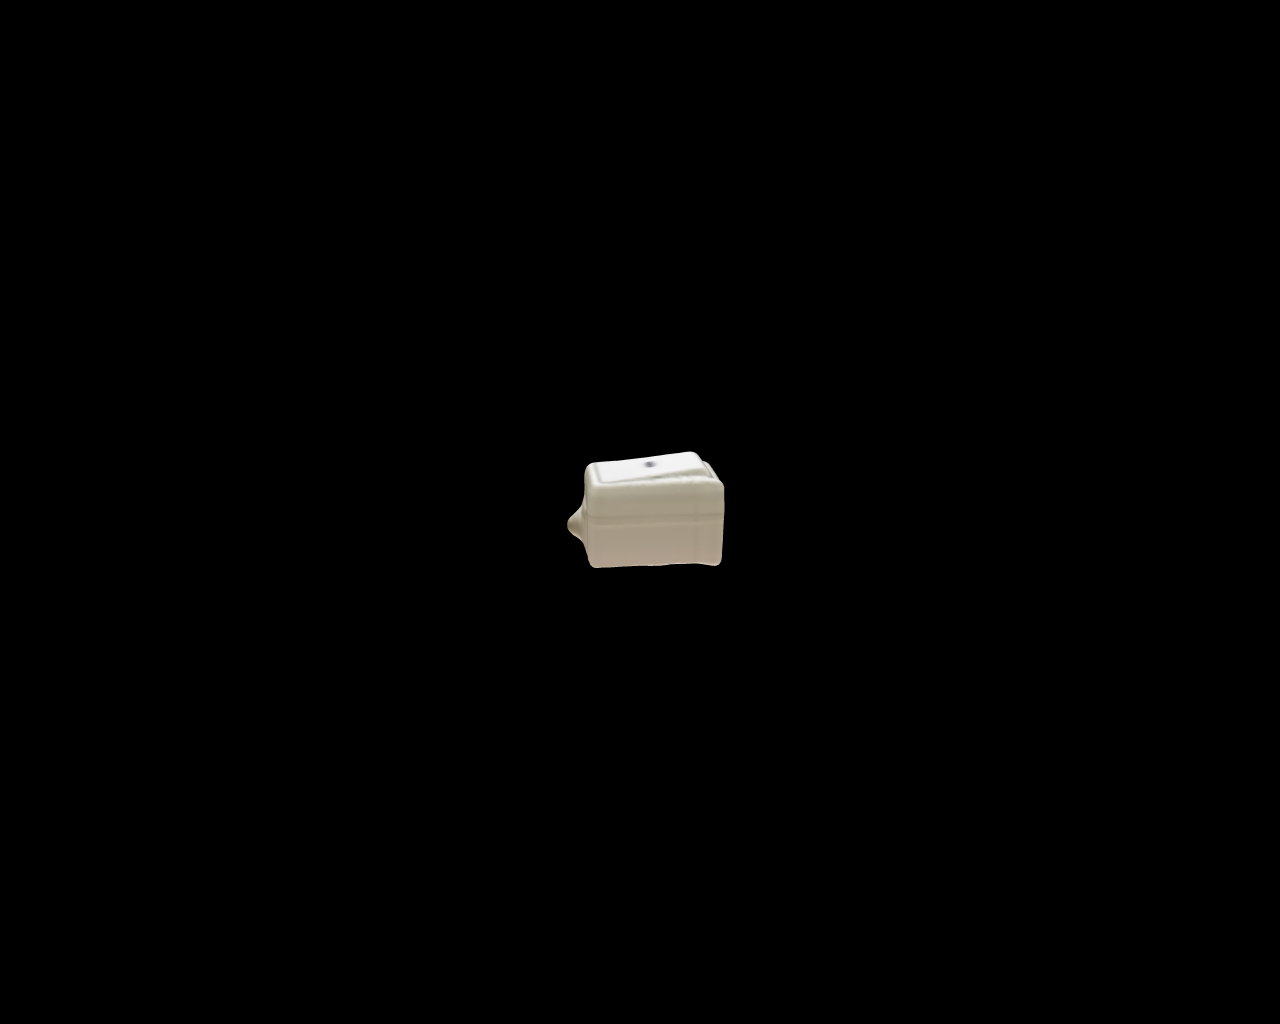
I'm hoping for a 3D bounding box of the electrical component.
[{"bbox_3d":[0.001,-0.003,0.650,0.096,0.061,0.062,-1,16,-5],"label":"electrical component"}]
